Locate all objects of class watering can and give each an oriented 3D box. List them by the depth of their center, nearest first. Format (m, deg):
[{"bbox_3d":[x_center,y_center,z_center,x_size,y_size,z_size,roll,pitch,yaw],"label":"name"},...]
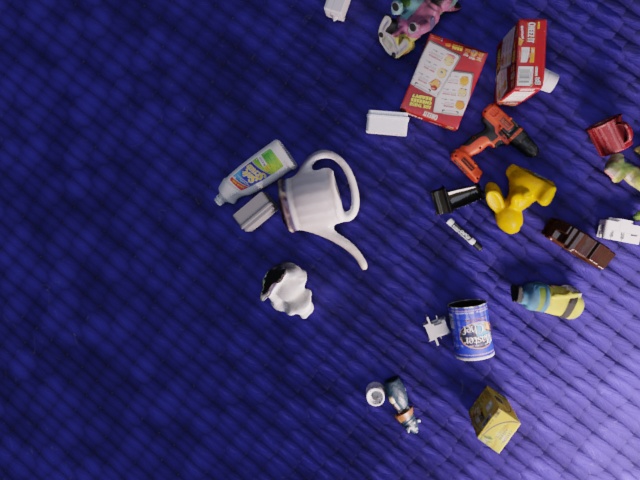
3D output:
[{"bbox_3d":[0.004,-0.071,1.420,0.224,0.348,0.104,-12,-1,9],"label":"watering can"}]

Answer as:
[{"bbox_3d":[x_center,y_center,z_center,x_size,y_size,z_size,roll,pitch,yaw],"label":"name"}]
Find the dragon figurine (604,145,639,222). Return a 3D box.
[{"bbox_3d":[0.909,-0.170,1.299,0.411,0.244,0.121,-7,-7,-5],"label":"dragon figurine"}]

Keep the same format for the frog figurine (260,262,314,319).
[{"bbox_3d":[-0.080,0.142,1.453,0.158,0.137,0.124,33,-2,-30],"label":"frog figurine"}]
